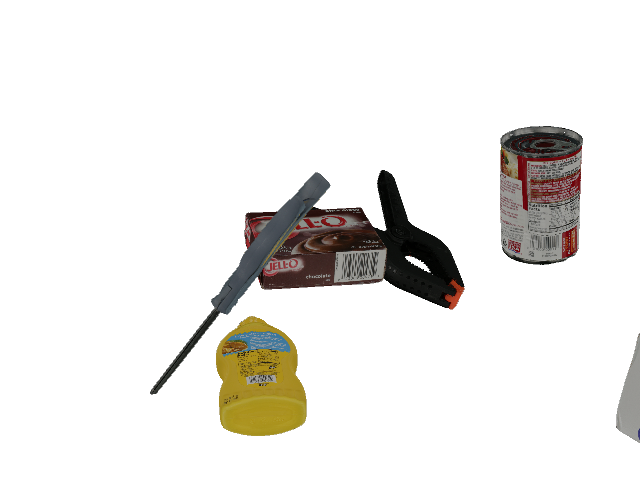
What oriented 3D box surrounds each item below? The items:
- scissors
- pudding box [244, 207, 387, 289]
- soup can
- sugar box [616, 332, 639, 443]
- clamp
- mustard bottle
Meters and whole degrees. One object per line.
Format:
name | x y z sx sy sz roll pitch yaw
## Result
scissors | -0.061 0.035 0.724 0.016 0.202 0.096 39 4 2
pudding box | -0.006 0.005 0.952 0.113 0.039 0.090 -1 27 -13
soup can | 0.188 -0.038 0.911 0.068 0.102 0.068 -4 25 2
sugar box | 0.305 0.138 0.775 0.048 0.093 0.176 -22 38 -40
clamp | 0.074 0.003 1.203 0.164 0.036 0.210 -16 51 -35
mustard bottle | -0.073 0.147 1.244 0.096 0.058 0.191 -4 30 -6
